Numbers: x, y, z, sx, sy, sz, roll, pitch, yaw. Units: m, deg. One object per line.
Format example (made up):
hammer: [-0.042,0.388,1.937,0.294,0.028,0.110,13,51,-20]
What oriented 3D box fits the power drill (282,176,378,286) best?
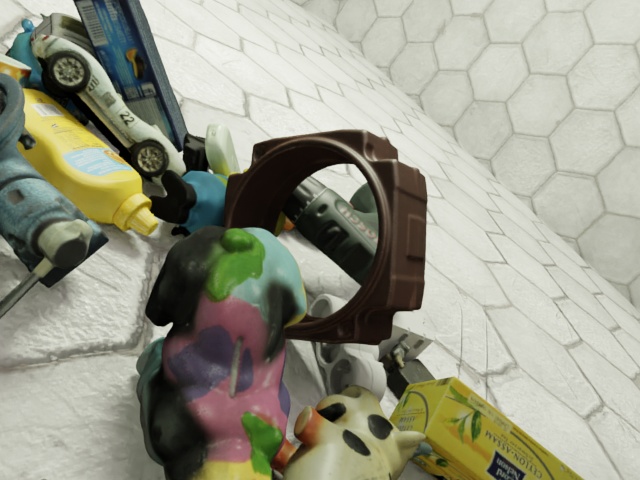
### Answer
power drill: [0.039,-0.034,0.702,0.232,0.086,0.207,46,18,11]

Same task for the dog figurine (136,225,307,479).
dog figurine: [-0.058,0.109,0.337,0.108,0.191,0.219,11,21,-21]

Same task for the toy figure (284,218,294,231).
toy figure: [-0.033,-0.040,0.776,0.154,0.057,0.064,15,12,-37]

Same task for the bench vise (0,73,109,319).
bench vise: [-0.256,-0.071,0.373,0.224,0.129,0.240,46,-17,35]

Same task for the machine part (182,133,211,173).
machine part: [-0.158,-0.101,0.700,0.039,0.084,0.139,2,18,-4]

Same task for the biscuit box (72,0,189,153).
biscuit box: [-0.222,-0.201,0.648,0.063,0.059,0.202,-96,174,-57]

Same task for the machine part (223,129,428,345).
machine part: [-0.001,-0.002,0.535,0.202,0.201,0.087,0,-6,33]

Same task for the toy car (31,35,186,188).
toy car: [-0.231,-0.138,0.593,0.201,0.056,0.074,51,-20,-27]

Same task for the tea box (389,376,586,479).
tea box: [0.157,0.213,0.523,0.169,0.098,0.068,37,63,-2]

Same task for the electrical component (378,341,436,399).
electrical component: [0.117,0.169,0.629,0.078,0.045,0.102,3,42,-50]

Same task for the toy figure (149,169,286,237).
toy figure: [-0.112,-0.034,0.629,0.180,0.082,0.089,0,61,-63]

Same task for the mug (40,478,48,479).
mug: [-0.125,0.181,0.234,0.107,0.081,0.109,45,16,-5]

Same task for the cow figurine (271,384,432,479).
cow figurine: [0.023,0.190,0.416,0.127,0.085,0.195,35,28,-12]

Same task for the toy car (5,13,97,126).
toy car: [-0.310,-0.216,0.646,0.109,0.103,0.162,19,29,-35]
